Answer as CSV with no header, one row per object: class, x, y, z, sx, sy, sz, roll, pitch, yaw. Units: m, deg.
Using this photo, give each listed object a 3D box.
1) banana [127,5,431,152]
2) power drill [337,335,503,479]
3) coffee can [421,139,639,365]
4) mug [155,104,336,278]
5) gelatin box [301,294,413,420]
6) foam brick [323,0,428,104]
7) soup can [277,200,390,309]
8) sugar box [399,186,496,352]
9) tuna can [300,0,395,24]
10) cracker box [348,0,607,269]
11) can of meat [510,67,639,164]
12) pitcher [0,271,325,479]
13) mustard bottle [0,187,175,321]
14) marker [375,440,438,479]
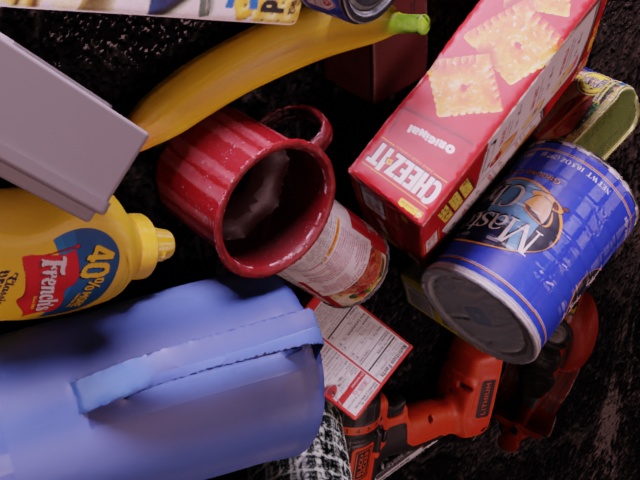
banana,-0.035,-0.109,0.649,0.197,0.070,0.037,-24,113,-3
power drill,0.075,0.138,0.934,0.187,0.057,0.184,-16,129,-34
coffee can,0.158,0.008,0.802,0.140,0.103,0.102,-48,140,-20
mug,-0.043,-0.043,0.678,0.117,0.082,0.093,-47,139,-10
gelatin box,0.015,0.084,0.821,0.089,0.030,0.073,38,85,-7
foam brick,0.036,-0.142,0.714,0.052,0.051,0.078,-29,133,-31
soup can,-0.005,0.001,0.755,0.068,0.069,0.102,-56,139,0
sugar box,0.161,0.006,0.901,0.176,0.093,0.048,-39,138,-19
tuna can,0.022,-0.167,0.604,0.086,0.034,0.086,-43,147,-37
cracker box,0.112,-0.094,0.762,0.213,0.072,0.164,-52,168,-5
can of meat,0.198,-0.097,0.876,0.102,0.084,0.057,-45,138,-12
pitcher,-0.121,0.096,0.653,0.242,0.145,0.149,-12,122,-36
mustard bottle,-0.164,0.008,0.606,0.191,0.058,0.096,-5,140,-44
marker,0.061,0.212,0.997,0.121,0.020,0.020,-31,134,-27
